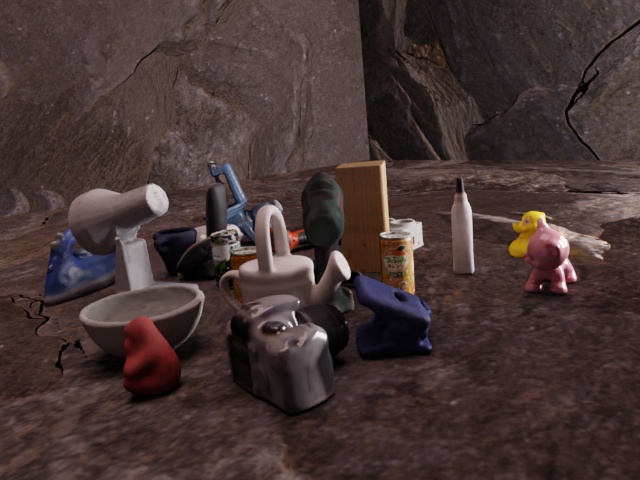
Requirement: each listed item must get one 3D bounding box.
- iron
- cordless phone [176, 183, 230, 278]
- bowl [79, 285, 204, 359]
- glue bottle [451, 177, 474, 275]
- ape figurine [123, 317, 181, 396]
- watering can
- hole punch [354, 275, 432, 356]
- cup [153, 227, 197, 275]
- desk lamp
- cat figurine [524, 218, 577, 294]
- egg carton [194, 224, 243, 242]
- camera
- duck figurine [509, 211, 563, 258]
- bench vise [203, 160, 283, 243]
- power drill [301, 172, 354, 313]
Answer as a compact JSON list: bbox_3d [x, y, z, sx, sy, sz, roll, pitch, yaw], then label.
[{"bbox_3d":[-0.491,0.028,1.175,0.118,0.141,0.258,-3,12,10],"label":"iron"},{"bbox_3d":[-0.236,-0.021,1.193,0.094,0.185,0.148,0,13,24],"label":"cordless phone"},{"bbox_3d":[-0.240,0.120,0.795,0.167,0.075,0.167,-5,12,1],"label":"bowl"},{"bbox_3d":[0.258,-0.028,1.045,0.037,0.173,0.078,-3,12,12],"label":"glue bottle"},{"bbox_3d":[-0.206,0.134,0.675,0.076,0.092,0.078,-1,13,18],"label":"ape figurine"},{"bbox_3d":[-0.049,0.049,0.760,0.173,0.194,0.101,-7,12,-7],"label":"watering can"},{"bbox_3d":[0.094,0.092,0.747,0.101,0.091,0.108,-5,12,1],"label":"hole punch"},{"bbox_3d":[-0.307,0.028,1.209,0.091,0.095,0.118,-1,13,18],"label":"cup"},{"bbox_3d":[-0.337,0.006,1.039,0.202,0.214,0.118,0,13,24],"label":"desk lamp"},{"bbox_3d":[0.361,0.021,0.903,0.067,0.118,0.128,2,14,32],"label":"cat figurine"},{"bbox_3d":[-0.261,0.004,1.367,0.107,0.069,0.151,2,14,32],"label":"egg carton"},{"bbox_3d":[-0.026,0.114,0.667,0.137,0.101,0.142,-14,15,-35],"label":"camera"},{"bbox_3d":[0.421,-0.013,1.115,0.104,0.086,0.077,-4,12,8],"label":"duck figurine"},{"bbox_3d":[-0.208,-0.099,1.465,0.208,0.220,0.121,-9,13,-16],"label":"bench vise"},{"bbox_3d":[0.008,0.003,0.917,0.075,0.208,0.229,-5,12,0],"label":"power drill"}]
